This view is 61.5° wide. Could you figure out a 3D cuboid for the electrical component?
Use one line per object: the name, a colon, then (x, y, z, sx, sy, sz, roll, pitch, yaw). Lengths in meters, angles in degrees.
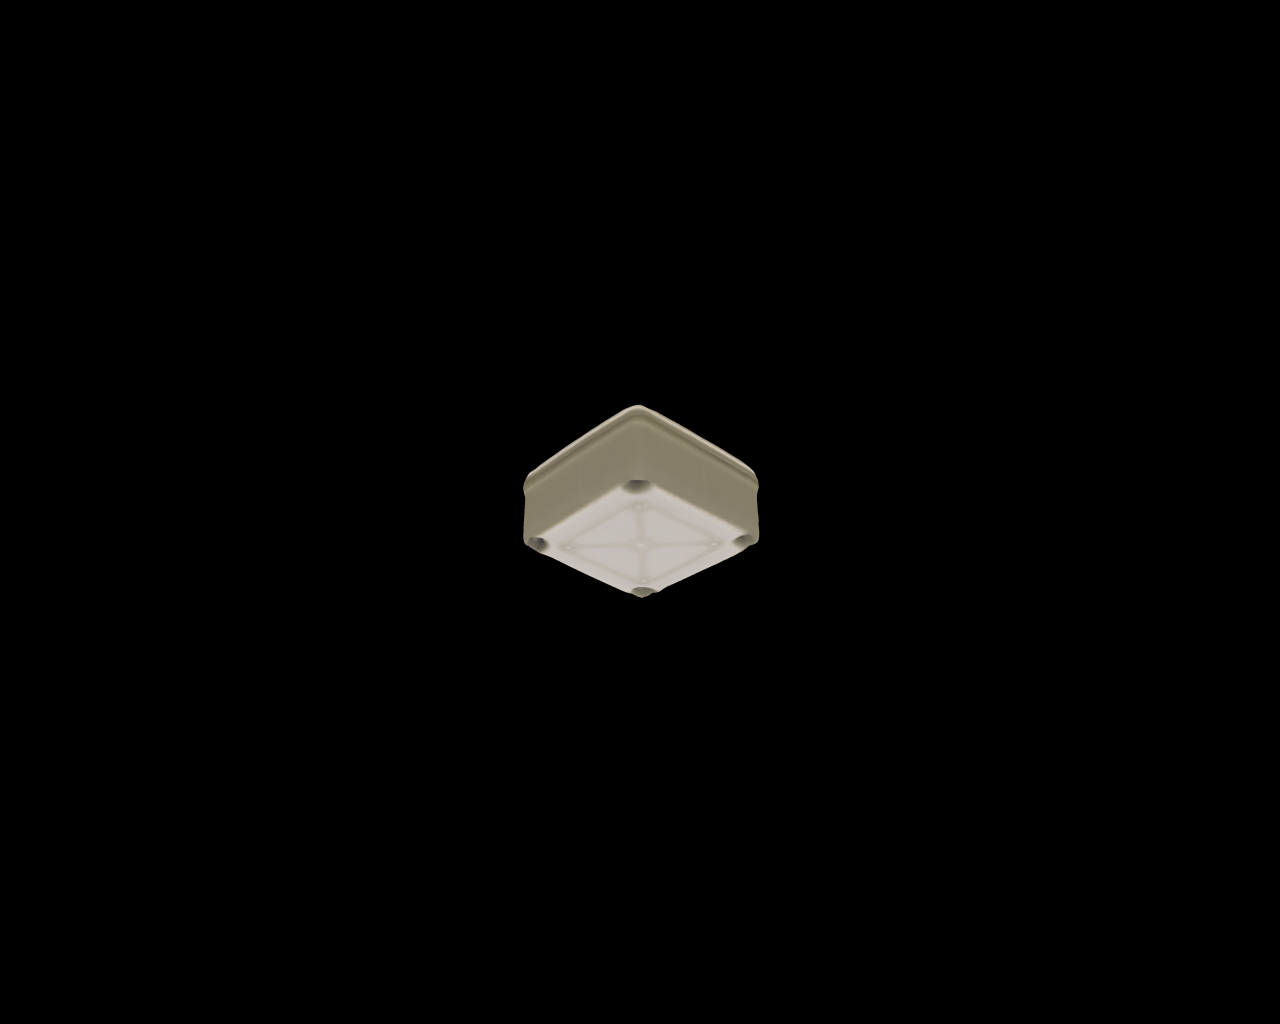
electrical component: (0.001, -0.003, 0.650, 0.108, 0.056, 0.108, 27, -41, -36)
